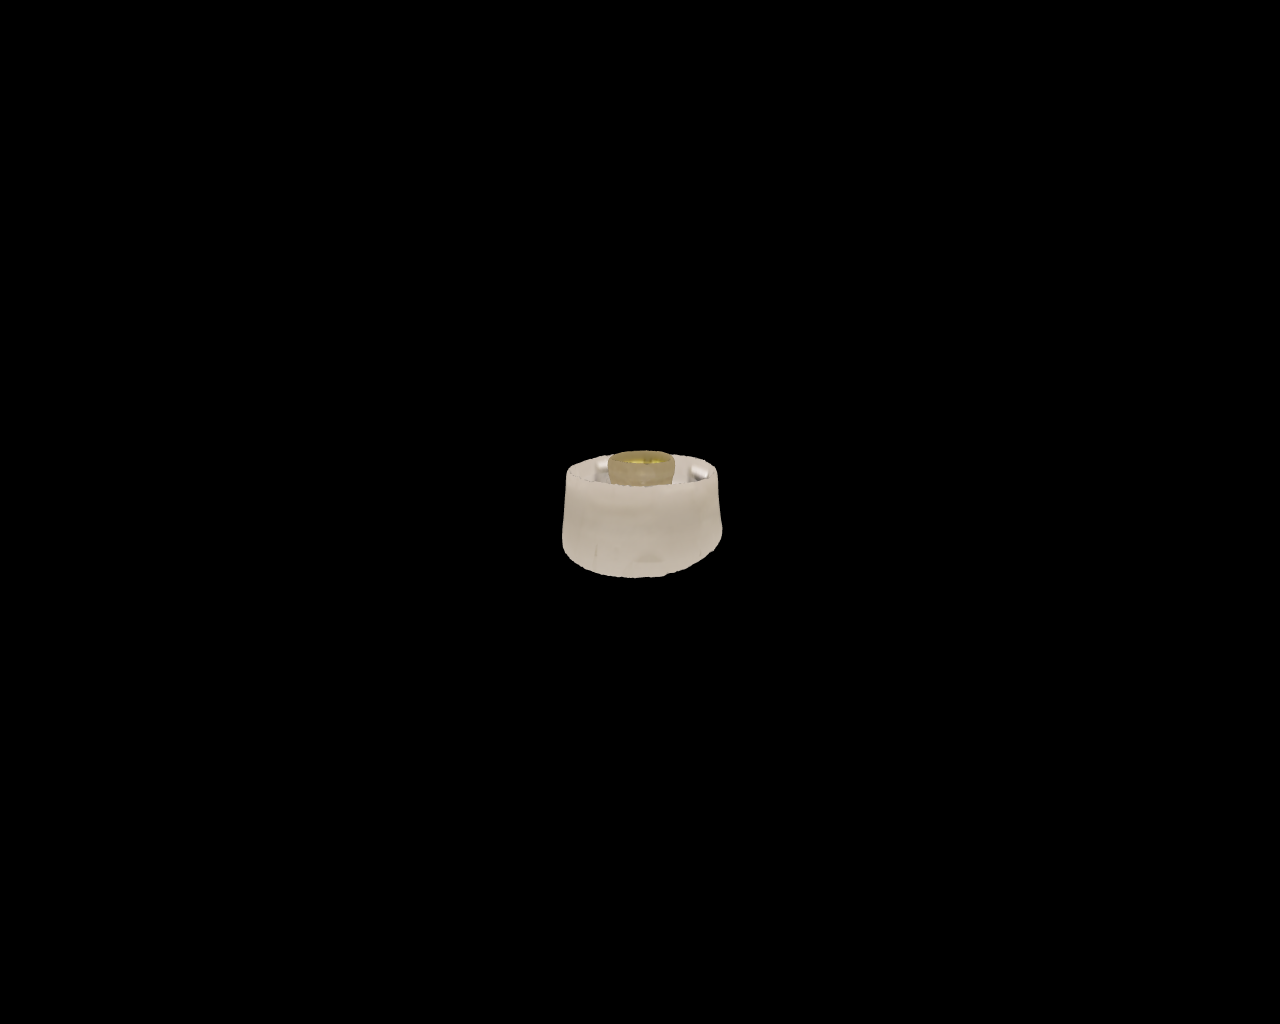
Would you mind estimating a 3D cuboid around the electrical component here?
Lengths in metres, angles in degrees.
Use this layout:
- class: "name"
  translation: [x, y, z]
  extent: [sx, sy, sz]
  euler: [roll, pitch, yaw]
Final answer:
- class: "electrical component"
  translation: [0.001, -0.003, 0.650]
  extent: [0.099, 0.064, 0.099]
  euler: [0, 15, 0]
